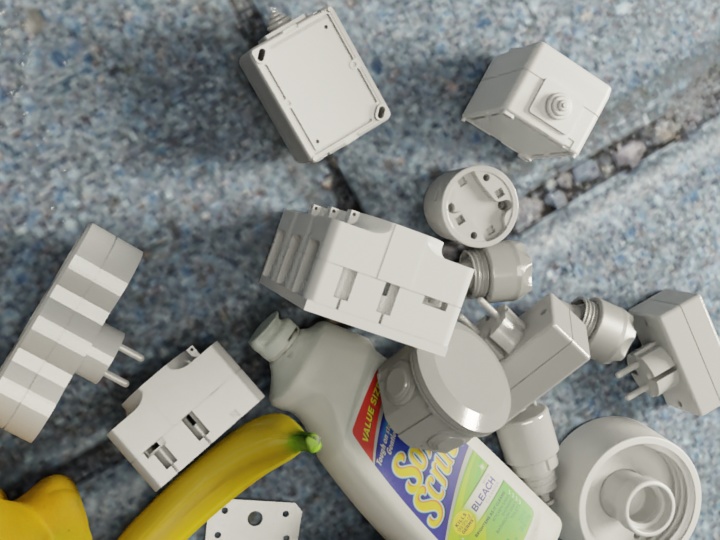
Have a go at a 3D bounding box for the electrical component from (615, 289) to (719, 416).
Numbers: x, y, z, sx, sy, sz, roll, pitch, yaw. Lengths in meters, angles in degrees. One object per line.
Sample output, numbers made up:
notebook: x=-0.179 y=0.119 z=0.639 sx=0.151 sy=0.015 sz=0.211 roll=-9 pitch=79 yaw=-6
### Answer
electrical component: x=0.223 y=0.069 z=0.791 sx=0.076 sy=0.047 sz=0.083 roll=-28 pitch=101 yaw=-12

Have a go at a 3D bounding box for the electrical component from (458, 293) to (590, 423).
electrical component: x=0.101 y=0.050 z=0.739 sx=0.076 sy=0.047 sz=0.083 roll=42 pitch=114 yaw=-13

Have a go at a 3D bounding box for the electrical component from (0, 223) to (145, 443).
electrical component: x=-0.173 y=0.047 z=0.679 sx=0.074 sy=0.052 sz=0.138 roll=31 pitch=86 yaw=-15

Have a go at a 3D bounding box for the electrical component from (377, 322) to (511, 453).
electrical component: x=0.054 y=0.076 z=0.695 sx=0.080 sy=0.051 sz=0.080 roll=26 pitch=44 yaw=-29

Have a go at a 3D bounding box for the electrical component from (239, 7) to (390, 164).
electrical component: x=-0.034 y=-0.124 z=0.698 sx=0.062 sy=0.061 sz=0.096 roll=-32 pitch=102 yaw=-10

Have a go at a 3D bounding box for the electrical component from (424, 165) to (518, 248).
electrical component: x=0.075 y=-0.044 z=0.742 sx=0.055 sy=0.047 sz=0.055 roll=-1 pitch=94 yaw=-15

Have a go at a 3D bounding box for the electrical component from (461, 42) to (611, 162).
electrical component: x=0.122 y=-0.115 z=0.723 sx=0.062 sy=0.096 sz=0.061 roll=30 pitch=86 yaw=-15

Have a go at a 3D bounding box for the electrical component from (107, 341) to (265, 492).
electrical component: x=-0.114 y=0.090 z=0.693 sx=0.089 sy=0.050 sz=0.055 roll=-41 pitch=89 yaw=-11

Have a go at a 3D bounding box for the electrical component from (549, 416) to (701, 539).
electrical component: x=0.196 y=0.166 z=0.784 sx=0.108 sy=0.060 sz=0.108 roll=-1 pitch=95 yaw=-16

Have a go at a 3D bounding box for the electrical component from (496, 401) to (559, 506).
electrical component: x=0.123 y=0.132 z=0.772 sx=0.040 sy=0.040 sz=0.078 roll=-19 pitch=99 yaw=-13

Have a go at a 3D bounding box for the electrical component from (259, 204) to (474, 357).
electrical component: x=0.000 y=0.000 z=0.671 sx=0.089 sy=0.150 sz=0.061 roll=19 pitch=90 yaw=-16

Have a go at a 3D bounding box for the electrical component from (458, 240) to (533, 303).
electrical component: x=0.086 y=0.002 z=0.750 sx=0.062 sy=0.043 sz=0.043 roll=-5 pitch=96 yaw=-14

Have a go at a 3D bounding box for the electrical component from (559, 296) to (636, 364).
electrical component: x=0.163 y=0.039 z=0.774 sx=0.062 sy=0.043 sz=0.043 roll=23 pitch=88 yaw=-15
